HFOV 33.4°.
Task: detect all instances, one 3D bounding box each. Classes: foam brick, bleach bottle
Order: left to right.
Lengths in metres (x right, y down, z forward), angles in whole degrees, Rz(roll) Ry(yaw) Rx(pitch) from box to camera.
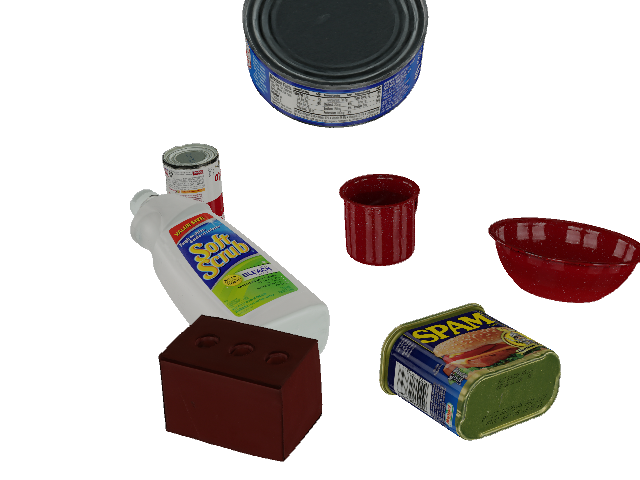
[{"bbox_3d":[-0.103,0.027,0.952,0.102,0.068,0.251,-21,43,-31],"label":"bleach bottle"},{"bbox_3d":[-0.044,0.082,0.603,0.078,0.051,0.052,10,27,21],"label":"foam brick"}]

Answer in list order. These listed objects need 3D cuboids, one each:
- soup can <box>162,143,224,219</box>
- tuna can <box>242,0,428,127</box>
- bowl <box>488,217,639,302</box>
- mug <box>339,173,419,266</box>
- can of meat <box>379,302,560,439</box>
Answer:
[{"bbox_3d":[-0.150,-0.056,1.262,0.068,0.102,0.068,-2,28,1],"label":"soup can"},{"bbox_3d":[0.007,-0.096,0.503,0.086,0.086,0.034,0,-31,0],"label":"tuna can"},{"bbox_3d":[0.251,0.023,1.106,0.162,0.055,0.162,5,17,-2],"label":"bowl"},{"bbox_3d":[0.077,-0.027,1.257,0.093,0.081,0.117,17,33,33],"label":"mug"},{"bbox_3d":[0.107,0.093,0.758,0.101,0.057,0.084,-13,27,-34],"label":"can of meat"}]
